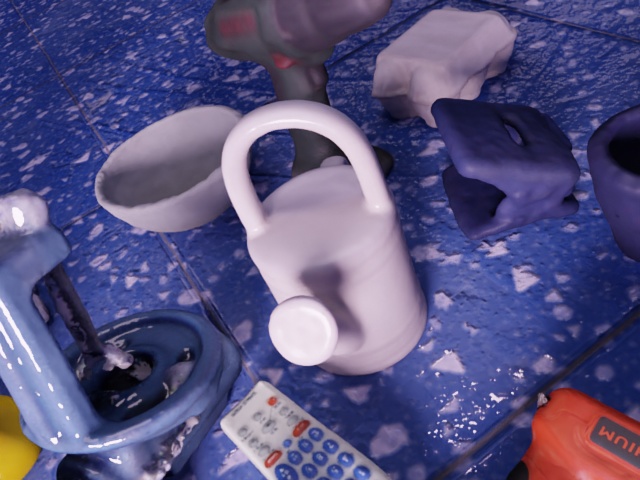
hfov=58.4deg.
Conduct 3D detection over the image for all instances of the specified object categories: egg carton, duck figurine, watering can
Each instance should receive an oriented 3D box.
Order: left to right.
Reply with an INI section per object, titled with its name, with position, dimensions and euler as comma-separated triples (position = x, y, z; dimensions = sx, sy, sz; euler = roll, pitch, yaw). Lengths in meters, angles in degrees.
[duck figurine]
position = -0.273, 0.140, 0.431
dimensions = 0.104, 0.086, 0.078
euler = 11, 52, 33
[watering can]
position = 0.006, 0.001, 0.368
dimensions = 0.101, 0.194, 0.172
euler = -24, 41, 0
[egg carton]
position = 0.129, -0.185, 0.600
dimensions = 0.107, 0.070, 0.150
euler = 25, 60, 40

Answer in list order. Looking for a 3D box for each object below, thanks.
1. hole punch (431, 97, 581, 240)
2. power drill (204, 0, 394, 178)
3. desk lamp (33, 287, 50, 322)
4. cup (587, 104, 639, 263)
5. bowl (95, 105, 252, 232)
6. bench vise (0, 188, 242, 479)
[hole punch]
position = 0.146, -0.071, 0.457
dimensions = 0.101, 0.091, 0.108
euler = -16, 42, 8
[power drill]
position = -0.005, -0.140, 0.508
dimensions = 0.228, 0.209, 0.076
euler = 26, 61, 41
[desk lamp]
position = -0.390, 0.046, 0.486
dimensions = 0.203, 0.214, 0.117
euler = -40, 44, -18
[cup]
position = 0.222, -0.019, 0.366
dimensions = 0.091, 0.095, 0.118
euler = -4, 45, 20
[bowl]
position = -0.137, -0.062, 0.588
dimensions = 0.167, 0.075, 0.167
euler = -13, 43, 12
[bench vise]
position = -0.125, 0.095, 0.310
dimensions = 0.121, 0.220, 0.207
euler = -11, 43, 14
